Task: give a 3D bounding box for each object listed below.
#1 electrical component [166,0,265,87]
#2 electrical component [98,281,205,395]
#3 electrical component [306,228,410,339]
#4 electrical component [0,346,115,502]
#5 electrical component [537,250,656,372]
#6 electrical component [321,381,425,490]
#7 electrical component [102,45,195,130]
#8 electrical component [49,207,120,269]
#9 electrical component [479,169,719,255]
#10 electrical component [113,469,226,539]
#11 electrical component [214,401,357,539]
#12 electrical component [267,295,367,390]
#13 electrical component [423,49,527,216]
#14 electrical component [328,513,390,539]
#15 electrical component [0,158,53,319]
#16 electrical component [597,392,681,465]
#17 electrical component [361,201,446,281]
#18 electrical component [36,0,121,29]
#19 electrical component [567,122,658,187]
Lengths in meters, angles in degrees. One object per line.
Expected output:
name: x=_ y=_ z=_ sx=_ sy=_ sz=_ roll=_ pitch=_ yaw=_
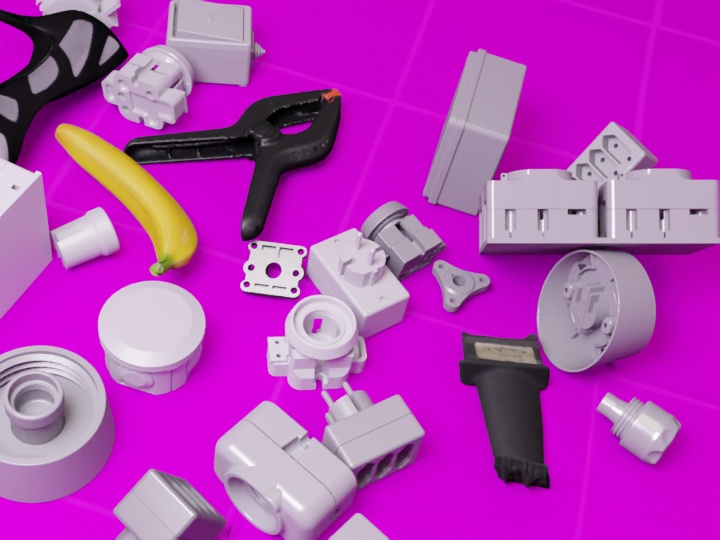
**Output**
electrical component: x=-0.141 y=-0.224 z=1.052 sx=0.096 sy=0.061 sz=0.061 roll=2 pitch=52 yaw=-9
electrical component: x=-0.161 y=0.053 z=0.834 sx=0.080 sy=0.051 sz=0.080 roll=5 pitch=51 yaw=-6
electrical component: x=0.000 y=0.000 z=0.890 sx=0.047 sy=0.075 sz=0.083 roll=-24 pitch=60 yaw=-26
electrical component: x=-0.232 y=0.105 z=0.773 sx=0.108 sy=0.060 sz=0.108 roll=5 pitch=51 yaw=-7
electrical component: x=0.195 y=0.032 z=0.890 sx=0.064 sy=0.099 sz=0.099 roll=-6 pitch=53 yaw=-23
electrical component: x=-0.001 y=0.118 z=0.814 sx=0.066 sy=0.047 sz=0.076 roll=-21 pitch=58 yaw=-25
electrical component: x=-0.191 y=-0.173 z=1.004 sx=0.078 sy=0.058 sz=0.057 roll=20 pitch=51 yaw=16
electrical component: x=-0.229 y=-0.025 z=0.892 sx=0.046 sy=0.040 sz=0.040 roll=-26 pitch=60 yaw=-20
electrical component: x=0.198 y=-0.047 z=0.915 sx=0.186 sy=0.105 sz=0.060 roll=0 pitch=86 yaw=3
electrical component: x=-0.141 y=0.182 z=0.731 sx=0.047 sy=0.065 sz=0.076 roll=40 pitch=84 yaw=20
electrical component: x=-0.058 y=0.149 z=0.775 sx=0.095 sy=0.053 sz=0.059 roll=37 pitch=55 yaw=19
electrical component: x=-0.032 y=0.057 z=0.851 sx=0.078 sy=0.057 sz=0.058 roll=-1 pitch=52 yaw=-11
electrical component: x=0.106 y=-0.126 z=0.989 sx=0.056 sy=0.108 sz=0.108 roll=18 pitch=51 yaw=1
electrical component: x=0.011 y=0.229 z=0.689 sx=0.109 sy=0.108 sz=0.056 roll=39 pitch=52 yaw=20
electrical component: x=-0.315 y=0.009 z=0.805 sx=0.060 sy=0.105 sz=0.186 roll=24 pitch=52 yaw=9
electrical component: x=0.219 y=0.122 z=0.854 sx=0.062 sy=0.043 sz=0.043 roll=34 pitch=54 yaw=18
electrical component: x=0.033 y=-0.026 z=0.937 sx=0.066 sy=0.048 sz=0.055 roll=-30 pitch=70 yaw=-29
electrical component: x=-0.274 y=-0.256 z=1.043 sx=0.081 sy=0.064 sz=0.042 roll=-30 pitch=52 yaw=19
electrical component: x=0.237 y=-0.087 z=1.011 sx=0.076 sy=0.083 sz=0.047 roll=10 pitch=36 yaw=-56
